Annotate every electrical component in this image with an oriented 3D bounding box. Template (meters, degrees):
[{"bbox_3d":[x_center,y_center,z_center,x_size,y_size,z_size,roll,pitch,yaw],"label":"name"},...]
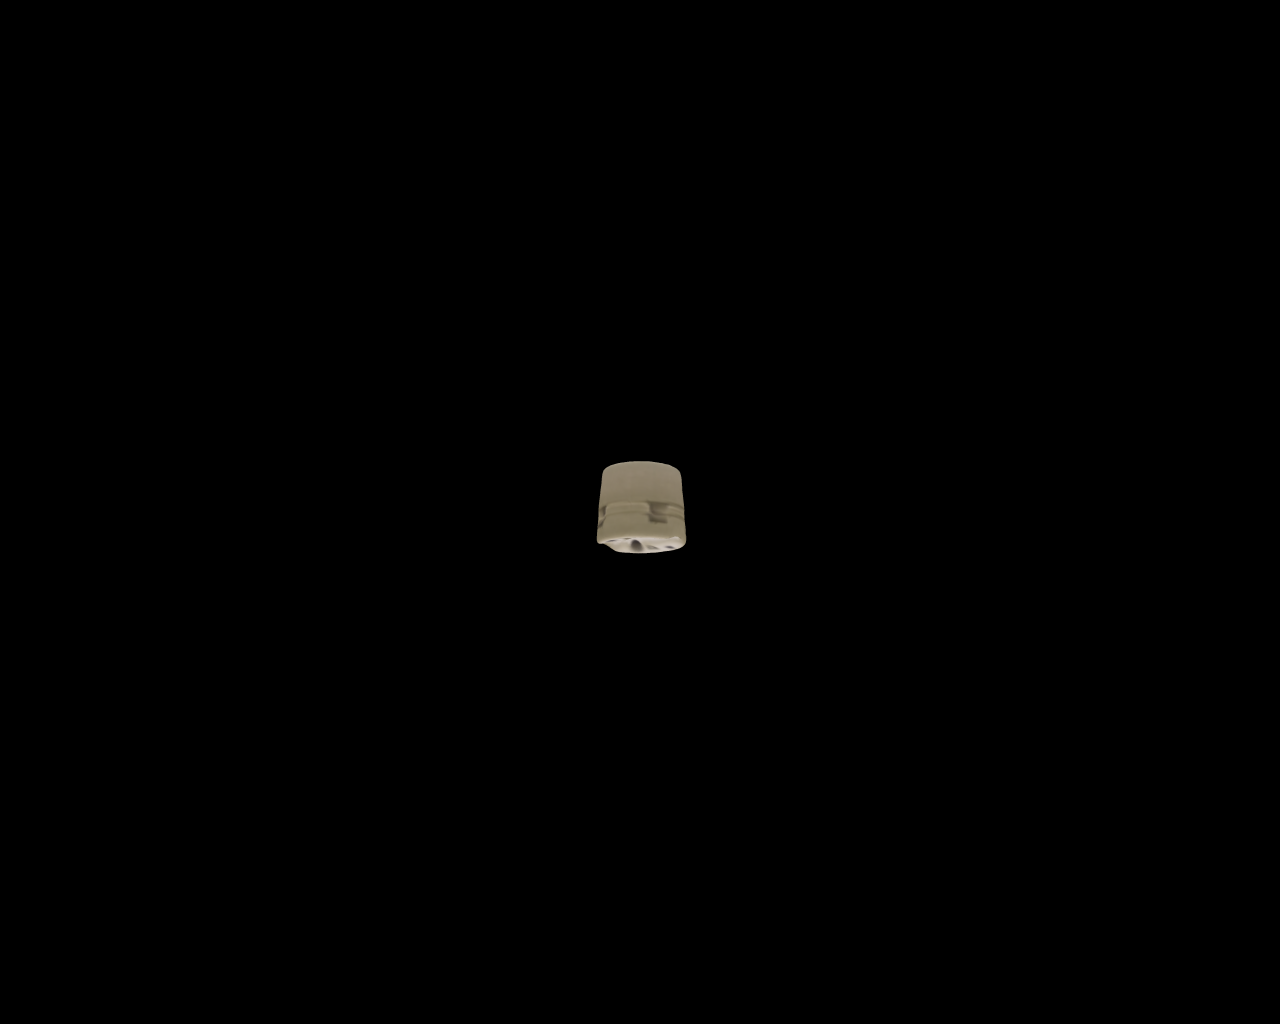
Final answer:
[{"bbox_3d":[0.001,-0.003,0.650,0.055,0.047,0.055,0,-14,0],"label":"electrical component"}]
